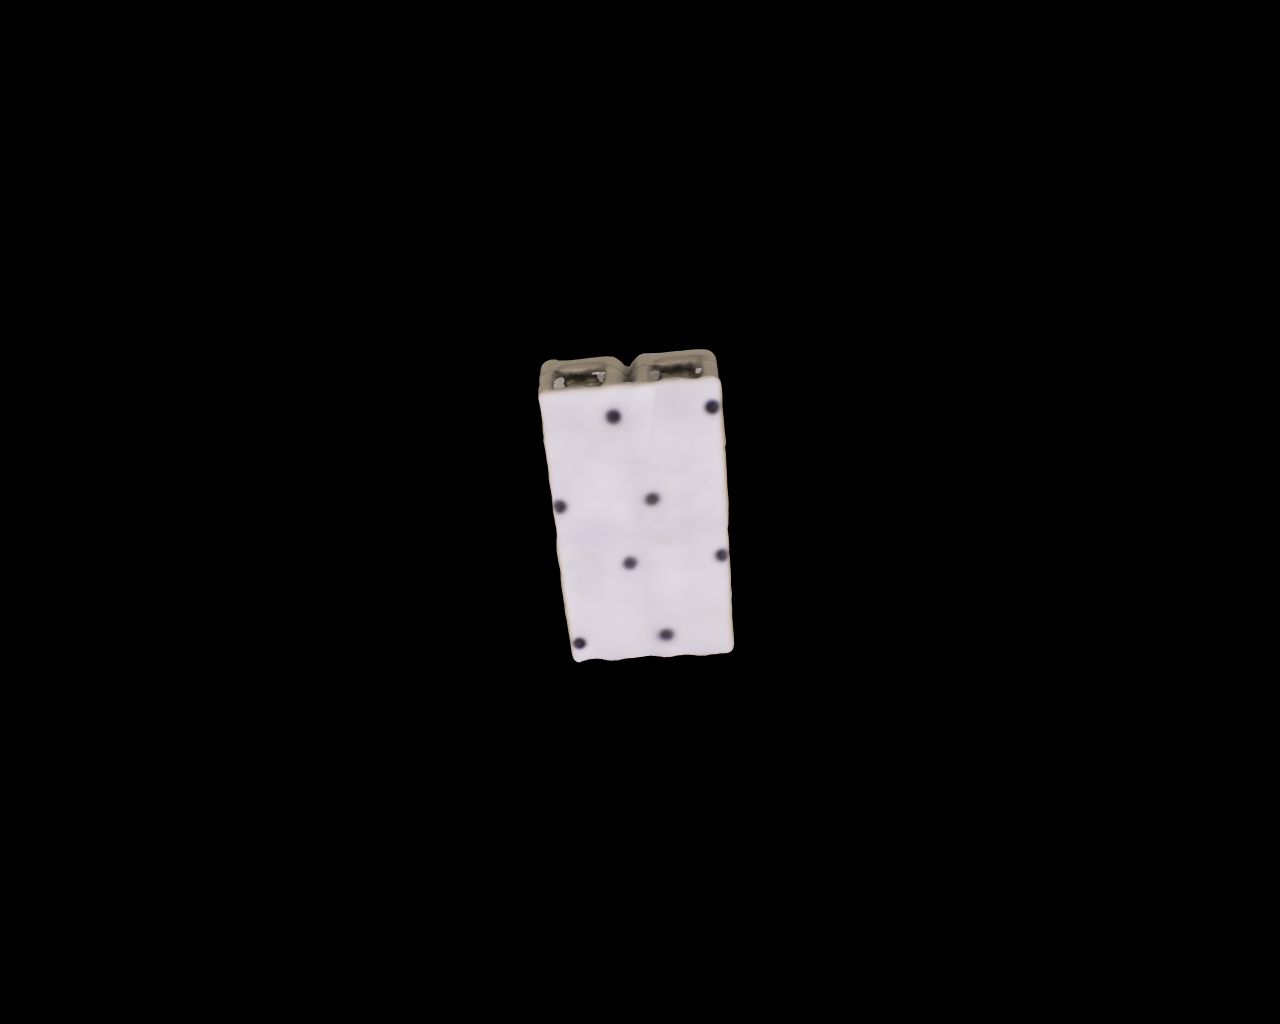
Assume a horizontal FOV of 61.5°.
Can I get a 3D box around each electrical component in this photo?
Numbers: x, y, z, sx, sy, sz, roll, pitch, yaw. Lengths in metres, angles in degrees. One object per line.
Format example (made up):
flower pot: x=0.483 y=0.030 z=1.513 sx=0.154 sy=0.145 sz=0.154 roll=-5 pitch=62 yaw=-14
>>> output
electrical component: x=0.001 y=-0.003 z=0.650 sx=0.105 sy=0.186 sz=0.060 roll=-4 pitch=28 yaw=2
